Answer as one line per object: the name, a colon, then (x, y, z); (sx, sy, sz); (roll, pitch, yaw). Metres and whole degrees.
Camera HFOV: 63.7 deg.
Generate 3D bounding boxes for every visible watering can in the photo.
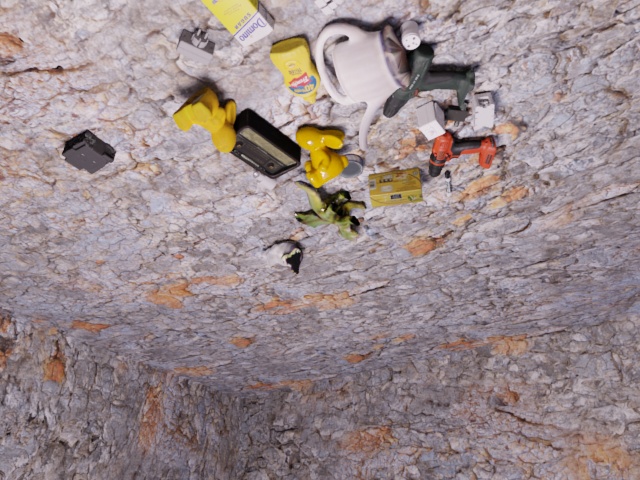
watering can: (0.126, -0.394, 1.303); (0.223, 0.106, 0.341); (-11, 126, 28)

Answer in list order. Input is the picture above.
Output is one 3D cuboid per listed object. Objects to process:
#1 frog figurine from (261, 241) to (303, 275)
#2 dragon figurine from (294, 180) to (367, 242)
frog figurine: (-0.150, 0.057, 2.052); (0.160, 0.123, 0.136); (19, 175, 44)
dragon figurine: (0.006, -0.091, 1.809); (0.406, 0.125, 0.240); (27, 146, -33)
